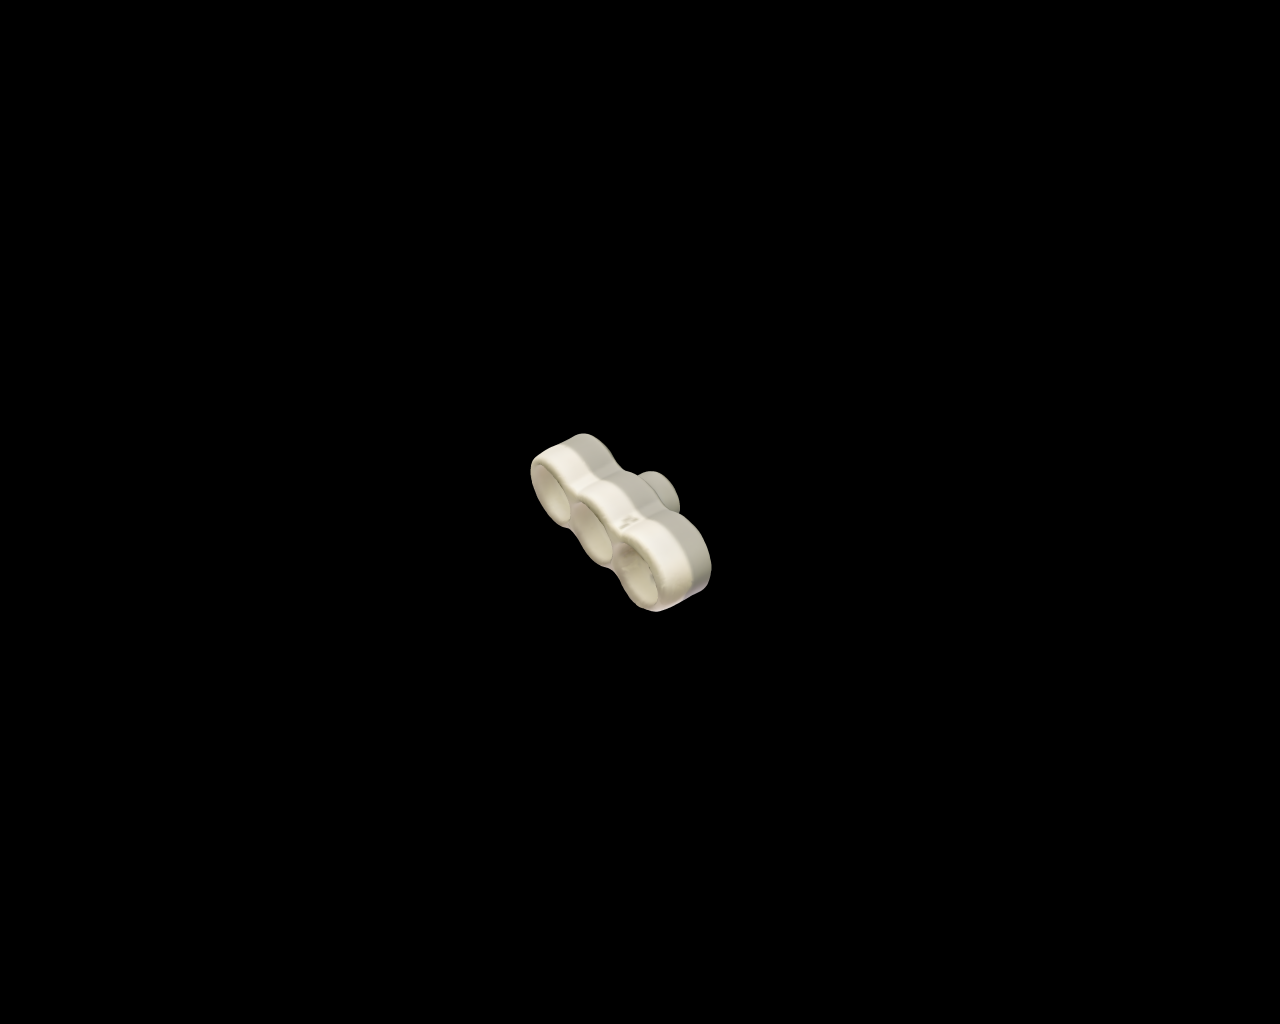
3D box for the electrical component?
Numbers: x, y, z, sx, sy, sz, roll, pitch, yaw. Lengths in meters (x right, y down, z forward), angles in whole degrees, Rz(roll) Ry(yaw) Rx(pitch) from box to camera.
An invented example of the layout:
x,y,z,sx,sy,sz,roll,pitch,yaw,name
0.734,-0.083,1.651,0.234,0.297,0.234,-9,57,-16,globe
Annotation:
x,y,z,sx,sy,sz,roll,pitch,yaw,name
0.001,-0.003,0.650,0.074,0.052,0.138,-27,49,-26,electrical component
